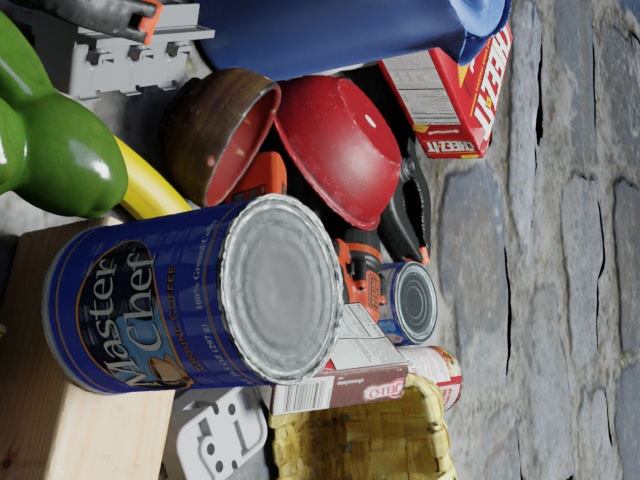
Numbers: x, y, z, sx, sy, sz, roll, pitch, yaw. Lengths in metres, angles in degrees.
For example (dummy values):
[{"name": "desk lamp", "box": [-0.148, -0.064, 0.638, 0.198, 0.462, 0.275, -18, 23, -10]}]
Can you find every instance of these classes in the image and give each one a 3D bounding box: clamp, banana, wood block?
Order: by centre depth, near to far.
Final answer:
[{"name": "clamp", "box": [-0.183, -0.167, 0.650, 0.171, 0.039, 0.120, 19, 25, -28]}, {"name": "wood block", "box": [-0.155, 0.100, 0.675, 0.090, 0.091, 0.206, 34, 57, -45]}, {"name": "banana", "box": [-0.134, -0.038, 0.762, 0.037, 0.070, 0.197, -43, 121, 2]}, {"name": "clamp", "box": [0.081, -0.079, 1.093, 0.164, 0.036, 0.210, -32, 109, -55]}]

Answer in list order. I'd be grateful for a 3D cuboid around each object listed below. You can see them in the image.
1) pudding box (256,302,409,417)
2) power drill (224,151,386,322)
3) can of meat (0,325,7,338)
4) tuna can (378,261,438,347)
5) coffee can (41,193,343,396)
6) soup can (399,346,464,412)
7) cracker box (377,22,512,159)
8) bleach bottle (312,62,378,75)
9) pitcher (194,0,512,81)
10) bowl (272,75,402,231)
[{"name": "pudding box", "box": [0.000, 0.090, 0.830, 0.113, 0.090, 0.039, -2, 120, -26]}, {"name": "power drill", "box": [-0.006, 0.001, 0.927, 0.187, 0.057, 0.184, 38, 43, -44]}, {"name": "can of meat", "box": [-0.235, 0.078, 0.597, 0.102, 0.058, 0.084, 29, 63, -48]}, {"name": "tuna can", "box": [0.084, 0.064, 1.070, 0.086, 0.034, 0.086, 16, 71, -52]}, {"name": "coffee can", "box": [-0.073, 0.034, 0.602, 0.102, 0.141, 0.103, 14, 72, -51]}, {"name": "soup can", "box": [0.085, 0.137, 1.026, 0.102, 0.069, 0.068, 5, 79, -54]}, {"name": "cracker box", "box": [0.124, -0.204, 1.054, 0.213, 0.072, 0.164, 53, 48, -52]}, {"name": "bleach bottle", "box": [0.056, -0.216, 1.067, 0.250, 0.068, 0.102, -14, 97, -57]}, {"name": "pitcher", "box": [0.019, -0.210, 0.853, 0.145, 0.243, 0.149, 54, 43, -33]}, {"name": "bowl", "box": [0.024, -0.090, 0.942, 0.162, 0.055, 0.162, 46, 22, -26]}]
